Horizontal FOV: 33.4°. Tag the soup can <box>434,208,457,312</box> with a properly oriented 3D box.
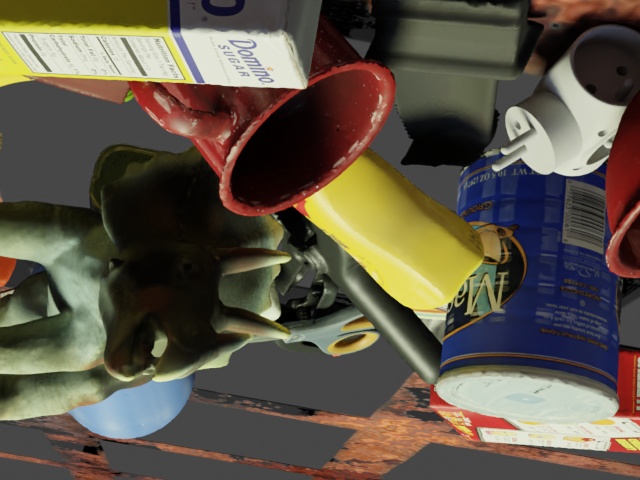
[{"bbox_3d":[0.113,0.024,0.730,0.102,0.068,0.069,18,158,-24],"label":"soup can"}]

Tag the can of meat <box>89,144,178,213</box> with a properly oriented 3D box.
[{"bbox_3d":[-0.107,-0.019,0.727,0.102,0.057,0.084,11,156,-7],"label":"can of meat"}]

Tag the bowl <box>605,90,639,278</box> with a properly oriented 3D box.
[{"bbox_3d":[0.186,-0.050,0.470,0.162,0.055,0.162,-21,155,-10],"label":"bowl"}]

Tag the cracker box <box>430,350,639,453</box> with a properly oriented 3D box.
[{"bbox_3d":[0.227,0.150,1.012,0.214,0.072,0.164,0,159,21],"label":"cracker box"}]

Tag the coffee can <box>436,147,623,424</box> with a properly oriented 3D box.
[{"bbox_3d":[0.127,0.028,0.633,0.103,0.140,0.103,8,159,3],"label":"coffee can"}]

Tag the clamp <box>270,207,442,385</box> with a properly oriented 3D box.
[{"bbox_3d":[-0.005,0.001,0.704,0.165,0.036,0.210,23,152,45],"label":"clamp"}]

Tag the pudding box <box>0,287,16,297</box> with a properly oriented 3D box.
[{"bbox_3d":[-0.288,0.067,0.967,0.090,0.039,0.113,-18,-179,-3],"label":"pudding box"}]

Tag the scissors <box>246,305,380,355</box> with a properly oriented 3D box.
[{"bbox_3d":[-0.019,0.084,0.893,0.201,0.016,0.096,-11,153,-18],"label":"scissors"}]

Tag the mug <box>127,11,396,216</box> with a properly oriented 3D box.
[{"bbox_3d":[-0.035,-0.069,0.471,0.117,0.081,0.093,-14,148,-45],"label":"mug"}]

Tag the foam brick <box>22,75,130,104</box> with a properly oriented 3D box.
[{"bbox_3d":[-0.120,-0.107,0.505,0.078,0.053,0.051,14,157,-17],"label":"foam brick"}]

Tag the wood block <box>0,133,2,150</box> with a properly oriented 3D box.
[{"bbox_3d":[-0.320,-0.031,0.734,0.207,0.091,0.090,-11,152,41],"label":"wood block"}]

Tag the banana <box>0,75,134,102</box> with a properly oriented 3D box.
[{"bbox_3d":[-0.187,-0.082,0.585,0.198,0.069,0.037,-13,-169,36],"label":"banana"}]

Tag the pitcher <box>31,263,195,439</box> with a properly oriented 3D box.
[{"bbox_3d":[-0.169,0.077,0.930,0.145,0.149,0.243,23,157,5],"label":"pitcher"}]

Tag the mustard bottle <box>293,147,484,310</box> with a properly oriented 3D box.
[{"bbox_3d":[-0.003,-0.041,0.572,0.191,0.058,0.096,39,179,-15],"label":"mustard bottle"}]

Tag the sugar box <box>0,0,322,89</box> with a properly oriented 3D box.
[{"bbox_3d":[-0.086,-0.112,0.423,0.176,0.093,0.048,2,158,15],"label":"sugar box"}]

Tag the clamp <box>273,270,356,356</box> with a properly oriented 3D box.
[{"bbox_3d":[-0.008,0.065,0.928,0.120,0.039,0.171,-14,158,28],"label":"clamp"}]

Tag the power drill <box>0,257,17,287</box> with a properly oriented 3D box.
[{"bbox_3d":[-0.344,0.015,0.912,0.188,0.057,0.184,-9,156,38],"label":"power drill"}]
